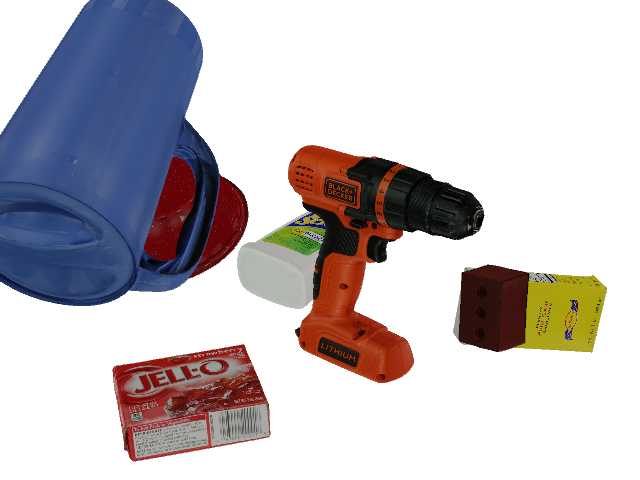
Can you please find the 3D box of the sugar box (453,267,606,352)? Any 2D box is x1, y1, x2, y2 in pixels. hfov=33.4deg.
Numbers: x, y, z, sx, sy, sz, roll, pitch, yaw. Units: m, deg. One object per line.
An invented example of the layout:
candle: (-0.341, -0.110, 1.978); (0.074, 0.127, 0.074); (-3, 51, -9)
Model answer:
sugar box: (0.262, 0.088, 1.339); (0.176, 0.093, 0.048); (3, 19, -12)

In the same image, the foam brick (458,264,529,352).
foam brick: (0.179, 0.070, 1.106); (0.053, 0.078, 0.051); (13, 19, 42)

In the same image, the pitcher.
pitcher: (-0.160, -0.076, 0.815); (0.145, 0.242, 0.149); (-6, -44, 24)

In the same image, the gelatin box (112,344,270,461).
gelatin box: (-0.082, 0.100, 0.670); (0.089, 0.030, 0.073); (-8, 25, -13)

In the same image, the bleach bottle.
bleach bottle: (0.013, -0.009, 1.306); (0.103, 0.068, 0.250); (20, 37, 29)

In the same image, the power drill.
power drill: (0.049, 0.022, 0.907); (0.185, 0.188, 0.057); (20, 26, 36)

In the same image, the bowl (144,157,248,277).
bowl: (-0.154, -0.032, 1.035); (0.162, 0.162, 0.055); (0, -44, 13)
